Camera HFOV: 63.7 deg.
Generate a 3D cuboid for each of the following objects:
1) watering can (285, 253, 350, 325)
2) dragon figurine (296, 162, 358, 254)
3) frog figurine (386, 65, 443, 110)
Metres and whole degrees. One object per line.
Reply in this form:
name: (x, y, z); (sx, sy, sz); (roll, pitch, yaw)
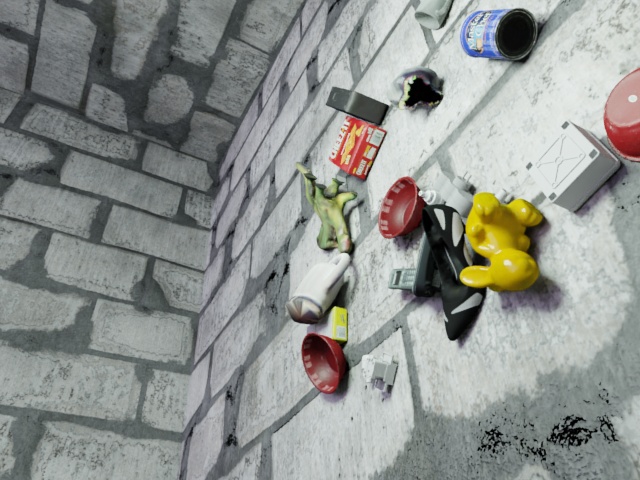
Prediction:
watering can: (-0.017, 0.152, 1.511); (0.229, 0.104, 0.342); (-54, 6, -31)
dragon figurine: (0.005, -0.082, 1.621); (0.416, 0.122, 0.238); (-135, 47, -55)
frog figurine: (0.244, -0.409, 1.381); (0.137, 0.121, 0.162); (-31, 23, 8)
